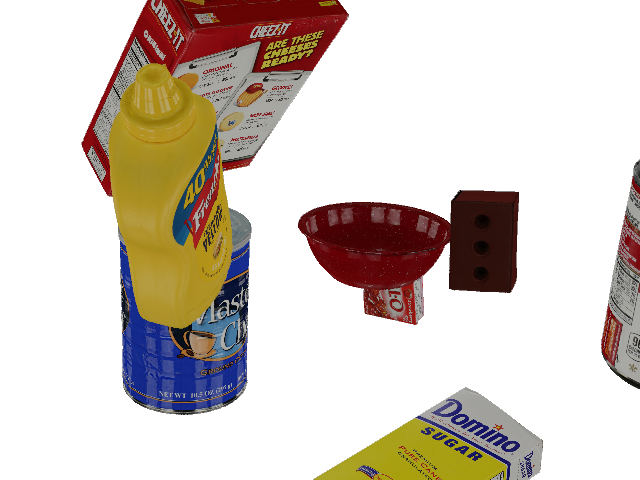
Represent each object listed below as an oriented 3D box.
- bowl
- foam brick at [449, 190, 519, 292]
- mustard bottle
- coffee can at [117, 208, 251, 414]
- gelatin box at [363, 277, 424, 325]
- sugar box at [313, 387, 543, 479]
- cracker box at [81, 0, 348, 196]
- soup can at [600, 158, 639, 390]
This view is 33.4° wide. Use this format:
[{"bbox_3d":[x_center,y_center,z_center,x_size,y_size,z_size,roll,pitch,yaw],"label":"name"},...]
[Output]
[{"bbox_3d":[0.057,0.009,1.104,0.162,0.055,0.162,2,19,-1],"label":"bowl"},{"bbox_3d":[0.136,0.000,0.887,0.053,0.078,0.051,2,15,15],"label":"foam brick"},{"bbox_3d":[-0.090,-0.034,0.644,0.058,0.096,0.192,15,-34,10],"label":"mustard bottle"},{"bbox_3d":[-0.108,0.052,0.851,0.103,0.140,0.103,3,24,-1],"label":"coffee can"},{"bbox_3d":[0.089,0.056,1.332,0.073,0.089,0.030,11,32,28],"label":"gelatin box"},{"bbox_3d":[0.090,0.194,0.883,0.176,0.048,0.093,-28,42,-28],"label":"sugar box"},{"bbox_3d":[-0.098,-0.139,0.929,0.163,0.072,0.214,-16,-25,-40],"label":"cracker box"},{"bbox_3d":[0.175,0.016,0.511,0.068,0.102,0.068,2,27,-1],"label":"soup can"}]
